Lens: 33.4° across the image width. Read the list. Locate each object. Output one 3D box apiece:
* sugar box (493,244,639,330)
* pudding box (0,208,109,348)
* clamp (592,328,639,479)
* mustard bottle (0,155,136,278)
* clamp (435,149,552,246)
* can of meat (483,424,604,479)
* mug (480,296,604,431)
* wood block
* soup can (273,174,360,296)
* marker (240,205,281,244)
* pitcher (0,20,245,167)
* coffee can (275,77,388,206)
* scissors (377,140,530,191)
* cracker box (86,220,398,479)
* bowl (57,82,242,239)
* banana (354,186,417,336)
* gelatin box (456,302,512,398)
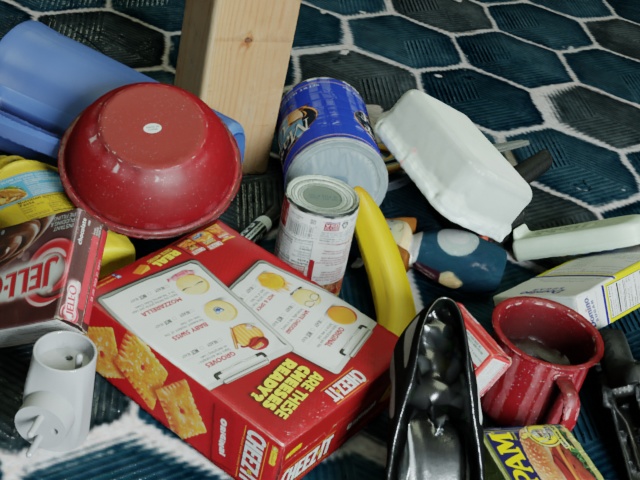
[{"bbox_3d":[0.253,0.047,0.999,0.175,0.048,0.094,-22,12,-39],"label":"sugar box"},{"bbox_3d":[-0.218,0.032,0.807,0.114,0.039,0.090,-13,57,32],"label":"pudding box"},{"bbox_3d":[0.246,0.116,0.867,0.039,0.120,0.171,-5,30,0],"label":"clamp"},{"bbox_3d":[-0.245,-0.020,0.939,0.096,0.058,0.192,-17,44,-31],"label":"mustard bottle"},{"bbox_3d":[0.163,-0.052,1.156,0.164,0.036,0.209,9,35,10],"label":"clamp"},{"bbox_3d":[0.156,0.182,0.781,0.083,0.057,0.102,1,35,-23],"label":"can of meat"},{"bbox_3d":[0.179,0.113,0.870,0.093,0.082,0.117,1,35,-19],"label":"mug"},{"bbox_3d":[-0.091,-0.176,1.096,0.090,0.206,0.090,-4,37,-26],"label":"wood block"},{"bbox_3d":[-0.006,0.001,0.954,0.068,0.102,0.068,8,34,-6],"label":"soup can"},{"bbox_3d":[-0.066,-0.003,1.015,0.020,0.020,0.121,23,34,14],"label":"marker"},{"bbox_3d":[-0.203,-0.104,1.022,0.243,0.145,0.149,24,66,10],"label":"pitcher"},{"bbox_3d":[0.009,-0.092,1.099,0.102,0.103,0.140,6,33,-12],"label":"coffee can"},{"bbox_3d":[0.120,-0.097,1.178,0.201,0.016,0.096,-20,38,-16],"label":"scissors"},{"bbox_3d":[-0.063,0.086,0.834,0.214,0.072,0.163,32,39,25],"label":"cracker box"},{"bbox_3d":[-0.144,-0.082,0.917,0.162,0.055,0.162,5,58,-8],"label":"bowl"},{"bbox_3d":[0.058,0.037,0.949,0.037,0.069,0.198,-20,46,12],"label":"banana"},{"bbox_3d":[0.100,0.103,0.852,0.030,0.089,0.073,24,19,-43],"label":"gelatin box"}]
